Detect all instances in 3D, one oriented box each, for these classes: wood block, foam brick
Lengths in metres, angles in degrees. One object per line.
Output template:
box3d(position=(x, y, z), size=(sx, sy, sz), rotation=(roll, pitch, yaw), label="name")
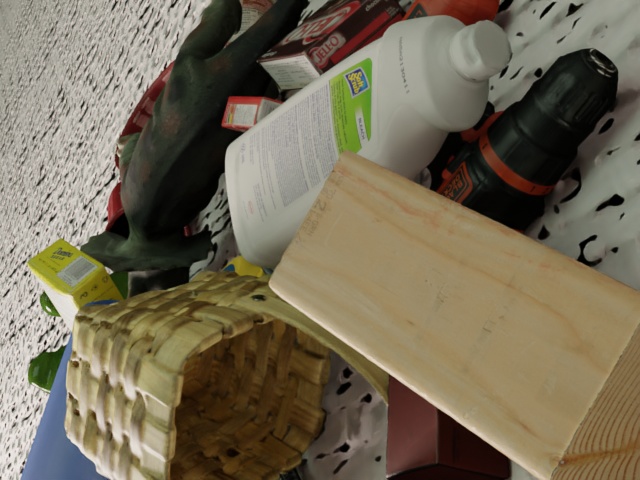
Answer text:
box3d(position=(0.080, 0.039, 0.529), size=(0.206, 0.090, 0.090), rotation=(32, 93, 47), label="wood block")
box3d(position=(0.073, 0.101, 0.619), size=(0.051, 0.052, 0.078), rotation=(-33, 47, 53), label="foam brick")

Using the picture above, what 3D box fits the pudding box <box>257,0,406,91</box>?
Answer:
box3d(position=(0.008, -0.162, 0.862), size=(0.090, 0.039, 0.114), rotation=(-41, 17, -14), label="pudding box")

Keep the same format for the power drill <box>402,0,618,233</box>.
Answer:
box3d(position=(0.099, -0.088, 0.673), size=(0.185, 0.057, 0.187), rotation=(-52, 33, 36), label="power drill")

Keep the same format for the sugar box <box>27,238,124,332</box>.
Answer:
box3d(position=(-0.189, 0.088, 0.963), size=(0.048, 0.176, 0.093), rotation=(-40, 36, -20), label="sugar box")

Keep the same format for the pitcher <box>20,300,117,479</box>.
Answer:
box3d(position=(-0.166, 0.180, 0.876), size=(0.149, 0.145, 0.243), rotation=(-5, -66, -74), label="pitcher")

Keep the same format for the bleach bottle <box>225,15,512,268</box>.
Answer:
box3d(position=(0.027, -0.062, 0.671), size=(0.251, 0.067, 0.102), rotation=(-27, 70, 53), label="bleach bottle")

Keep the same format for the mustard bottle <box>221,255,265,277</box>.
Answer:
box3d(position=(-0.068, 0.067, 0.905), size=(0.192, 0.058, 0.096), rotation=(-39, 46, 48), label="mustard bottle")

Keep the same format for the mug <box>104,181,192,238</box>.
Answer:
box3d(position=(-0.188, -0.010, 1.161), size=(0.081, 0.093, 0.117), rotation=(-109, 16, -57), label="mug")

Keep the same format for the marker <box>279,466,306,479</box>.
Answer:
box3d(position=(-0.011, 0.190, 0.768), size=(0.020, 0.020, 0.121), rotation=(-66, 28, 15), label="marker")

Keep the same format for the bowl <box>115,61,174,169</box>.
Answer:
box3d(position=(-0.154, -0.130, 1.161), size=(0.162, 0.055, 0.162), rotation=(-37, 33, 29), label="bowl")

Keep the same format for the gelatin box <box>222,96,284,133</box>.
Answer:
box3d(position=(-0.026, -0.094, 0.881), size=(0.073, 0.089, 0.030), rotation=(17, 93, 63), label="gelatin box")

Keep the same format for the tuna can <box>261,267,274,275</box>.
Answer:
box3d(position=(-0.005, 0.001, 0.806), size=(0.086, 0.033, 0.086), rotation=(-15, 57, 24), label="tuna can")

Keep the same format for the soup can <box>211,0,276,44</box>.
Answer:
box3d(position=(-0.077, -0.206, 1.069), size=(0.069, 0.068, 0.102), rotation=(-38, 44, 50), label="soup can")
